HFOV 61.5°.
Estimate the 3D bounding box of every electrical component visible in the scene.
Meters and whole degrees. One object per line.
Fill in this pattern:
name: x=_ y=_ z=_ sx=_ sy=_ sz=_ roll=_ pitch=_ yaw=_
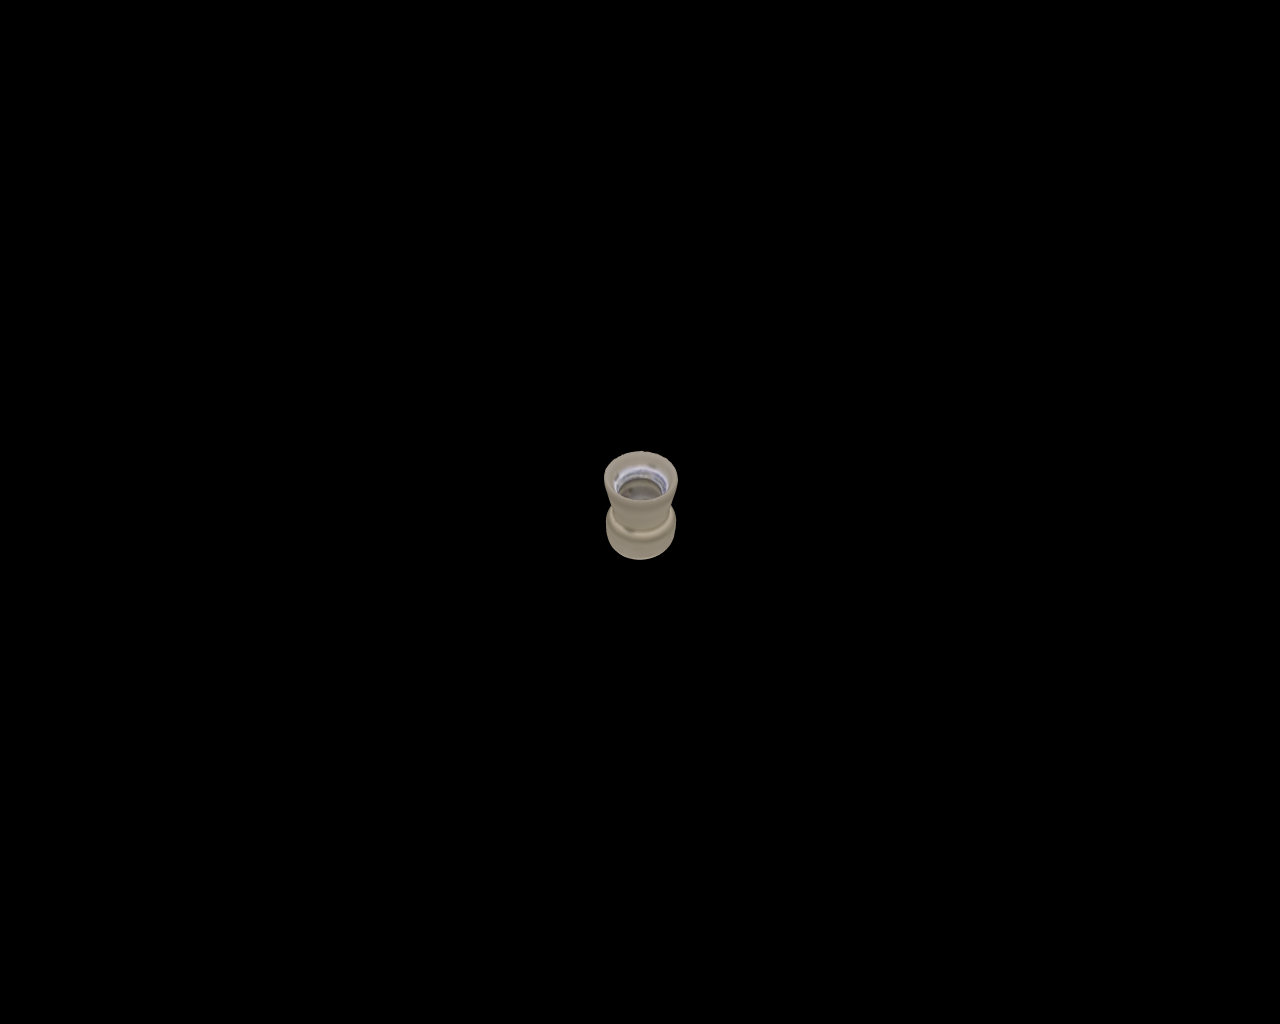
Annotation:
electrical component: x=0.001 y=-0.003 z=0.650 sx=0.045 sy=0.045 sz=0.055 roll=0 pitch=-44 yaw=0
